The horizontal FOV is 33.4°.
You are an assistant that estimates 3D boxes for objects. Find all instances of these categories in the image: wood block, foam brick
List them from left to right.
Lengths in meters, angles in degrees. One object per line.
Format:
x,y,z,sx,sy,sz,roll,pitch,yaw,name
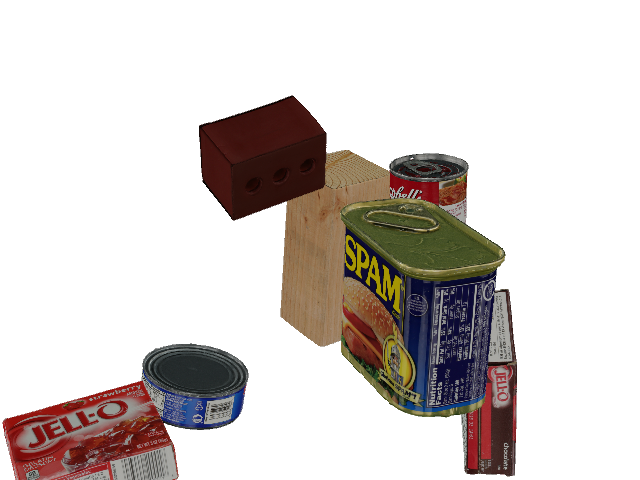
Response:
-0.040,-0.059,0.755,0.078,0.053,0.051,-22,48,-23,foam brick
0.016,0.009,1.271,0.090,0.206,0.090,-15,32,-34,wood block

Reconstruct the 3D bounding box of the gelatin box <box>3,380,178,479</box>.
-0.137,0.122,0.629,0.089,0.030,0.073,-13,27,-18,gelatin box

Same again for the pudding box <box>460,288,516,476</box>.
0.119,0.098,0.756,0.039,0.090,0.113,0,24,5,pudding box

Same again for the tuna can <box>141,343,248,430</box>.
-0.103,0.118,0.864,0.086,0.034,0.086,9,20,-4,tuna can

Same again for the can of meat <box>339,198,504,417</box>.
0.049,0.033,0.559,0.057,0.084,0.102,-7,23,-21,can of meat

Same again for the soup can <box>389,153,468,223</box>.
0.094,-0.018,0.932,0.068,0.102,0.068,-2,22,1,soup can
